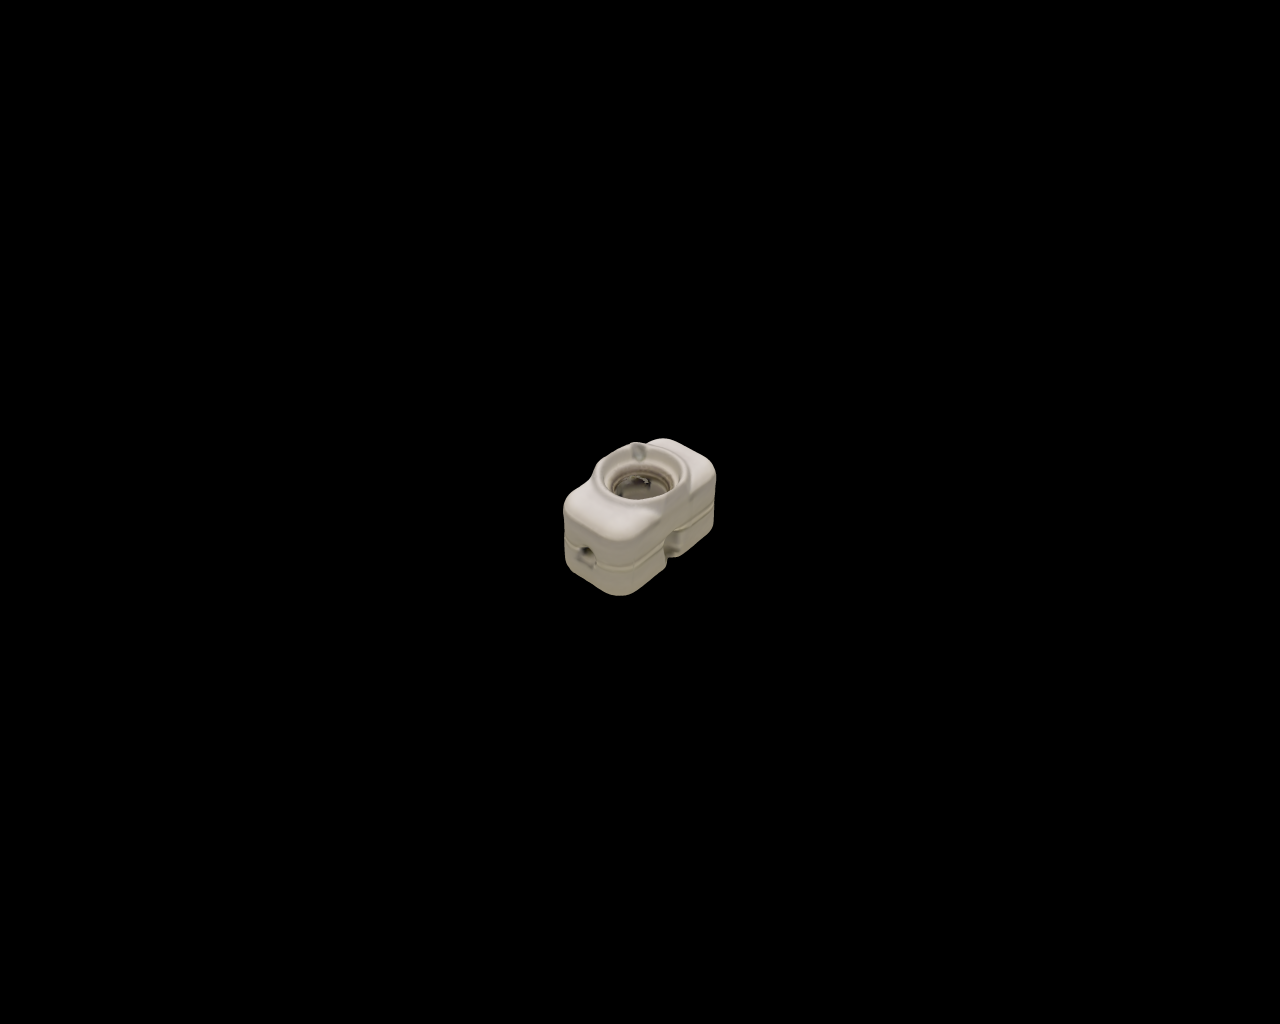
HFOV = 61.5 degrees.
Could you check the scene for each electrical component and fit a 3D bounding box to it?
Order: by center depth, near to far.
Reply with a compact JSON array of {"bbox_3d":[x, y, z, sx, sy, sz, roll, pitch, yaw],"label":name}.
[{"bbox_3d":[0.001,-0.003,0.650,0.054,0.059,0.095,31,49,31],"label":"electrical component"}]
